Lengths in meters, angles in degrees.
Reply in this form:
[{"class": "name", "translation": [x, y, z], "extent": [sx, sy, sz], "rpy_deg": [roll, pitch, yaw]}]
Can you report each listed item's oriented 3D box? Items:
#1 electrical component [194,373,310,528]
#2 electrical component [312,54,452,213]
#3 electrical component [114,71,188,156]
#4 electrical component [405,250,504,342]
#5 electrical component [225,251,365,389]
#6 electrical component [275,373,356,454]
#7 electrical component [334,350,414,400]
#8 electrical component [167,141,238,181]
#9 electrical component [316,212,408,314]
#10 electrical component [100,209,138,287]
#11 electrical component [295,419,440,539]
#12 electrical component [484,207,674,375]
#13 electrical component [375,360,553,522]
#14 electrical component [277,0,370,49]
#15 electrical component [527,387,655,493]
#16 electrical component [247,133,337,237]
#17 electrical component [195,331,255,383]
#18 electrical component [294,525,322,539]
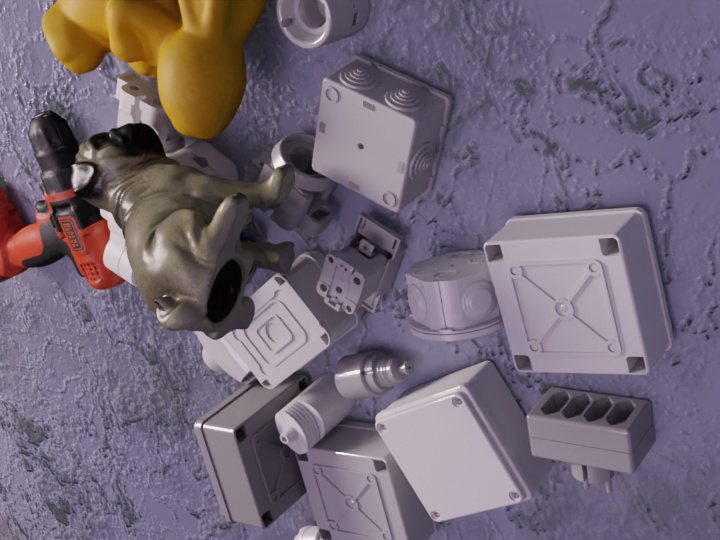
[{"class": "electrical component", "translation": [-0.088, 0.164, 1.001], "extent": [0.056, 0.109, 0.108], "rpy_deg": [2, 116, 39]}, {"class": "electrical component", "translation": [0.013, -0.102, 0.813], "extent": [0.100, 0.048, 0.099], "rpy_deg": [29, 133, 21]}, {"class": "electrical component", "translation": [-0.180, -0.131, 0.940], "extent": [0.078, 0.058, 0.057], "rpy_deg": [30, 126, 20]}, {"class": "electrical component", "translation": [0.075, 0.020, 0.819], "extent": [0.080, 0.080, 0.051], "rpy_deg": [2, 110, 36]}, {"class": "electrical component", "translation": [-0.059, 0.044, 0.948], "extent": [0.078, 0.057, 0.113], "rpy_deg": [52, 133, 1]}, {"class": "electrical component", "translation": [-0.044, 0.131, 0.970], "extent": [0.043, 0.081, 0.043], "rpy_deg": [18, 124, 29]}, {"class": "electrical component", "translation": [0.013, 0.089, 0.930], "extent": [0.078, 0.040, 0.040], "rpy_deg": [-15, 105, 42]}, {"class": "electrical component", "translation": [-0.149, -0.063, 0.953], "extent": [0.054, 0.059, 0.095], "rpy_deg": [39, 132, 13]}, {"class": "electrical component", "translation": [0.000, 0.000, 0.874], "extent": [0.042, 0.064, 0.081], "rpy_deg": [32, 129, 17]}, {"class": "electrical component", "translation": [-0.219, -0.056, 1.015], "extent": [0.074, 0.052, 0.138], "rpy_deg": [31, 129, 19]}, {"class": "electrical component", "translation": [0.007, 0.198, 0.986], "extent": [0.109, 0.056, 0.108], "rpy_deg": [1, 115, 37]}, {"class": "electrical component", "translation": [0.157, 0.016, 0.770], "extent": [0.109, 0.056, 0.108], "rpy_deg": [-3, 113, 38]}, {"class": "electrical component", "translation": [0.085, 0.144, 0.896], "extent": [0.109, 0.056, 0.108], "rpy_deg": [-27, 97, 43]}, {"class": "electrical component", "translation": [-0.029, -0.194, 0.797], "extent": [0.055, 0.047, 0.055], "rpy_deg": [18, 124, 29]}, {"class": "electrical component", "translation": [0.180, 0.138, 0.828], "extent": [0.083, 0.047, 0.075], "rpy_deg": [5, 117, 35]}, {"class": "electrical component", "translation": [-0.050, -0.074, 0.875], "extent": [0.078, 0.058, 0.057], "rpy_deg": [42, 135, 11]}, {"class": "electrical component", "translation": [-0.126, 0.072, 1.023], "extent": [0.077, 0.044, 0.079], "rpy_deg": [49, 139, 9]}, {"class": "electrical component", "translation": [-0.034, 0.273, 1.075], "extent": [0.061, 0.035, 0.035], "rpy_deg": [-11, 107, 38]}]
